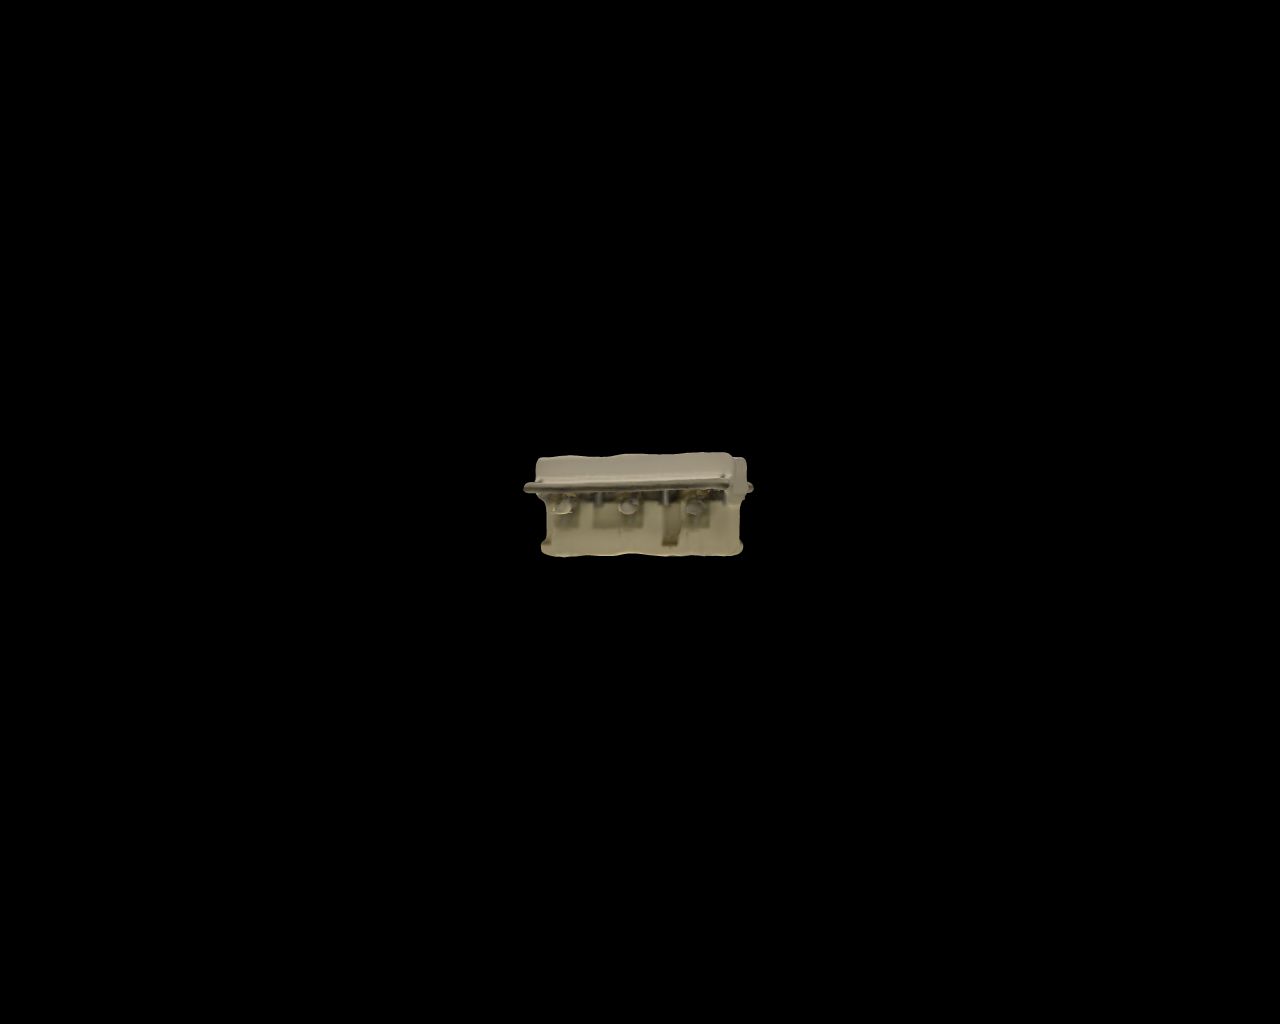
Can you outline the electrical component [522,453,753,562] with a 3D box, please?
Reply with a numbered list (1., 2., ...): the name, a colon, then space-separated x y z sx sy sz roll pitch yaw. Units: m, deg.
1. electrical component: 0.001 -0.003 0.650 0.121 0.063 0.079 0 0 17
